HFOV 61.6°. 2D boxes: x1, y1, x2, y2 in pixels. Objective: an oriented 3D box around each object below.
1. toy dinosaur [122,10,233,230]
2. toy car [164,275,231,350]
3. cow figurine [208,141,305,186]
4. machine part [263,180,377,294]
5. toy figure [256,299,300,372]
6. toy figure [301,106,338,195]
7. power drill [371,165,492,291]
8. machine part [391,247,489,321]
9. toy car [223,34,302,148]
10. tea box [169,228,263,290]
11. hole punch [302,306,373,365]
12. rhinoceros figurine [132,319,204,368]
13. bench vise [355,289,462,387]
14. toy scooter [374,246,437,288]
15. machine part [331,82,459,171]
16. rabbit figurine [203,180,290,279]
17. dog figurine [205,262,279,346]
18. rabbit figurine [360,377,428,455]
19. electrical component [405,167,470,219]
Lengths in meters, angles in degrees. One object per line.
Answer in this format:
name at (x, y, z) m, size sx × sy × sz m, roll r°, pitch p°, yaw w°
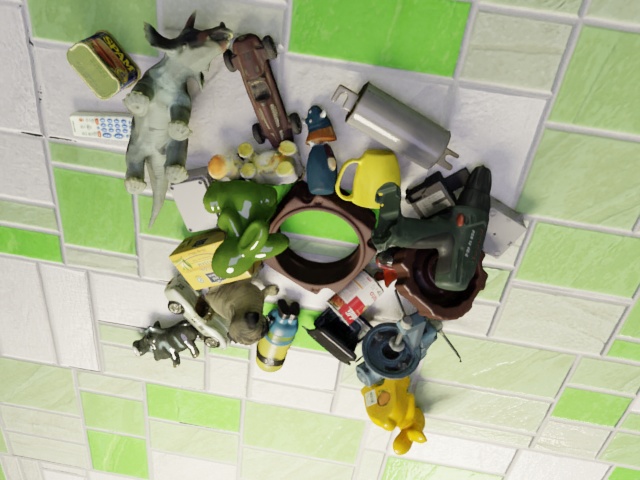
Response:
toy dinosaur at (-0.272, -0.208, 0.927) m, size 0.131 × 0.192 × 0.404 m, roll 16°, pitch 139°, yaw -19°
toy car at (-0.265, 0.163, 1.194) m, size 0.056 × 0.073 × 0.201 m, roll -31°, pitch 113°, yaw 24°
cow figurine at (-0.116, -0.132, 0.990) m, size 0.167 × 0.098 × 0.068 m, roll -1°, pitch 77°, yaw 11°
machine part at (-0.002, -0.003, 1.048) m, size 0.201 × 0.087 × 0.201 m, roll 33°, pitch 120°, yaw -14°
toy figure at (-0.097, 0.216, 1.196) m, size 0.082 × 0.089 × 0.180 m, roll 25°, pitch 124°, yaw 1°
toy figure at (0.000, -0.158, 0.946) m, size 0.064 × 0.057 × 0.154 m, roll -3°, pitch 85°, yaw 18°
power drill at (0.194, -0.038, 0.912) m, size 0.207 × 0.086 × 0.232 m, roll 13°, pitch 81°, yaw -27°
machine part at (0.217, 0.055, 0.975) m, size 0.179 × 0.056 × 0.179 m, roll 2°, pitch 83°, yaw -18°
toy car at (-0.097, -0.250, 0.926) m, size 0.089 × 0.053 × 0.201 m, roll -12°, pitch 119°, yaw 12°
tea box at (-0.210, 0.034, 1.086) m, size 0.170 × 0.068 × 0.098 m, roll -17°, pitch 118°, yaw 35°
hole punch at (0.043, 0.200, 1.172) m, size 0.142 × 0.092 × 0.116 m, roll 37°, pitch 157°, yaw -5°
rhinoceros figurine at (-0.354, 0.236, 1.246) m, size 0.190 × 0.073 × 0.112 m, roll -21°, pitch 125°, yaw 28°
bench vise at (0.176, 0.202, 1.080) m, size 0.224 × 0.129 × 0.240 m, roll -19°, pitch 148°, yaw -14°
toy scooter at (0.180, 0.063, 1.066) m, size 0.184 × 0.075 × 0.135 m, roll 13°, pitch 154°, yaw -18°
machine part at (0.133, -0.193, 0.915) m, size 0.243 × 0.079 × 0.079 m, roll 29°, pitch 121°, yaw -9°
rabbit figurine at (-0.130, -0.010, 0.957) m, size 0.159 × 0.170 × 0.121 m, roll 4°, pitch 164°, yaw 36°
dog figurine at (-0.181, 0.145, 1.104) m, size 0.172 × 0.191 × 0.121 m, roll -27°, pitch 115°, yaw 24°
rabbit figurine at (0.197, 0.410, 1.258) m, size 0.122 × 0.162 × 0.173 m, roll -37°, pitch 129°, yaw 13°
electrical component at (0.224, -0.084, 0.989) m, size 0.119 × 0.048 × 0.074 m, roll -25°, pitch 116°, yaw 23°
